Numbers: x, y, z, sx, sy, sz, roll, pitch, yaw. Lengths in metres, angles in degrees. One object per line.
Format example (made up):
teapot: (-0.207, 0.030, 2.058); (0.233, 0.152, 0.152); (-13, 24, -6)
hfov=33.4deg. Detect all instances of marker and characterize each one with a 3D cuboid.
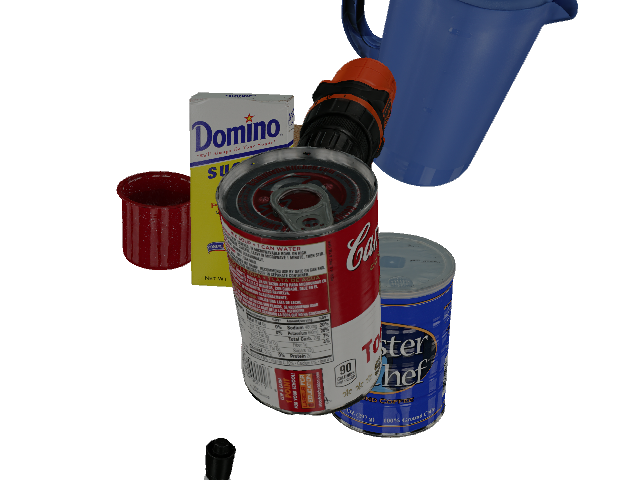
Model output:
marker: (-0.070, 0.177, 0.696); (0.020, 0.121, 0.020); (7, 31, -4)

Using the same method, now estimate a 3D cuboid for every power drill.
power drill: (0.013, -0.016, 0.734); (0.057, 0.188, 0.184); (11, 29, 9)

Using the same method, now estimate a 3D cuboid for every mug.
mug: (-0.181, -0.026, 1.175); (0.093, 0.081, 0.117); (-11, 31, -28)

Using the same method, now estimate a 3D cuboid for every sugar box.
sugar box: (-0.072, -0.046, 0.983); (0.093, 0.176, 0.048); (2, 16, 7)

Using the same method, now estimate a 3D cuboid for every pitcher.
pitcher: (0.100, -0.163, 0.919); (0.144, 0.149, 0.243); (-12, -32, -19)

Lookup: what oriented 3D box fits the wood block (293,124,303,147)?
wood block: (-0.013, -0.036, 1.372); (0.090, 0.206, 0.091); (5, 26, 0)

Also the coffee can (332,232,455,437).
coffee can: (0.058, 0.078, 0.895); (0.103, 0.140, 0.103); (0, 27, 0)

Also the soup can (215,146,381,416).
soup can: (-0.007, 0.019, 0.473); (0.068, 0.102, 0.068); (-3, 35, 2)
